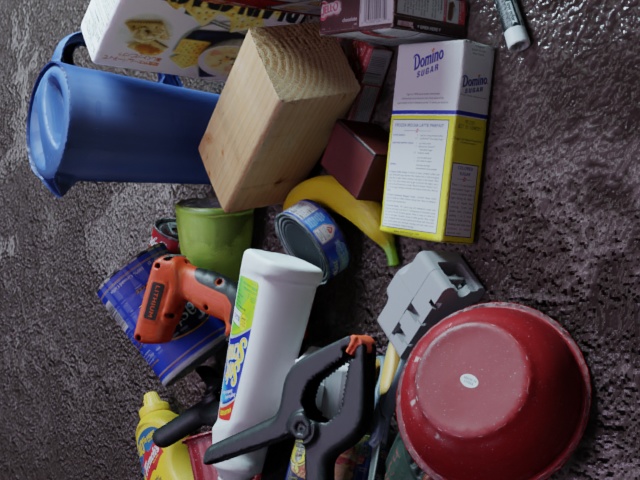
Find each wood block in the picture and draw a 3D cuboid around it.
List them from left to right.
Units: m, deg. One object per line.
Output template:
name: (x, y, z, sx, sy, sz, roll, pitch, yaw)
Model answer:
wood block: (-0.048, -0.122, 1.099, 0.090, 0.090, 0.206, 67, 150, 21)

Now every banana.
banana: (0.017, -0.032, 1.089, 0.198, 0.037, 0.070, 28, 111, 53)

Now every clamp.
clamp: (-0.126, 0.194, 1.239, 0.172, 0.039, 0.120, -12, 41, 54)
clamp: (-0.018, 0.173, 0.987, 0.165, 0.036, 0.210, 29, 101, 30)

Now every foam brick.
foam brick: (0.047, -0.077, 1.036, 0.078, 0.052, 0.051, 48, 126, 47)

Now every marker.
marker: (0.155, -0.217, 0.916, 0.020, 0.020, 0.121, -37, 58, 48)

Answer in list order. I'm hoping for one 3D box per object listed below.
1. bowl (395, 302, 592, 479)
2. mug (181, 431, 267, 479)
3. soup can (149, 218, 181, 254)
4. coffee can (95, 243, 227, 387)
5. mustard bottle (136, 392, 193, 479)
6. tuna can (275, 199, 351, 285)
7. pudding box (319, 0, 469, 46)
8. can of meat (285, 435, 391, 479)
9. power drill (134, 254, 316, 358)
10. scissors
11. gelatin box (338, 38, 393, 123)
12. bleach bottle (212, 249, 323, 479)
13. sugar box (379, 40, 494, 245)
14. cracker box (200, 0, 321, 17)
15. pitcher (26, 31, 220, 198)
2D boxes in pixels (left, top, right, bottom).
bowl: (0.126, 0.116, 0.836, 0.162, 0.055, 0.162, -11, 63, 22)
mug: (-0.095, 0.252, 1.192, 0.117, 0.093, 0.081, -28, 70, 45)
soup can: (-0.188, 0.032, 1.356, 0.069, 0.068, 0.102, 42, 122, 48)
coffee can: (-0.184, 0.089, 1.270, 0.140, 0.102, 0.103, 52, 135, 6)
mustard bottle: (-0.193, 0.280, 1.356, 0.096, 0.058, 0.192, -53, 47, 42)
tuna can: (-0.007, 0.001, 1.091, 0.086, 0.033, 0.086, 44, 155, 26)
pudding box: (0.066, -0.204, 0.983, 0.114, 0.089, 0.039, 11, 99, 55)
can of meat: (0.014, 0.230, 1.030, 0.102, 0.057, 0.084, 0, 67, 39)
power drill: (-0.105, 0.103, 1.164, 0.188, 0.057, 0.184, 16, 92, 17)
scissors: (0.048, 0.177, 0.983, 0.096, 0.016, 0.201, 140, 150, -65)
gelatin box: (0.031, -0.164, 1.083, 0.073, 0.030, 0.089, 44, 123, 47)
bleach bottle: (-0.063, 0.140, 1.068, 0.103, 0.068, 0.251, -158, 79, -68)
sugar box: (0.104, -0.088, 0.961, 0.093, 0.048, 0.176, 11, 94, 55)
cracker box: (0.002, -0.264, 1.015, 0.214, 0.163, 0.072, 6, 95, 56)
pitcher: (-0.206, -0.137, 1.238, 0.149, 0.242, 0.145, -59, 44, 35)
